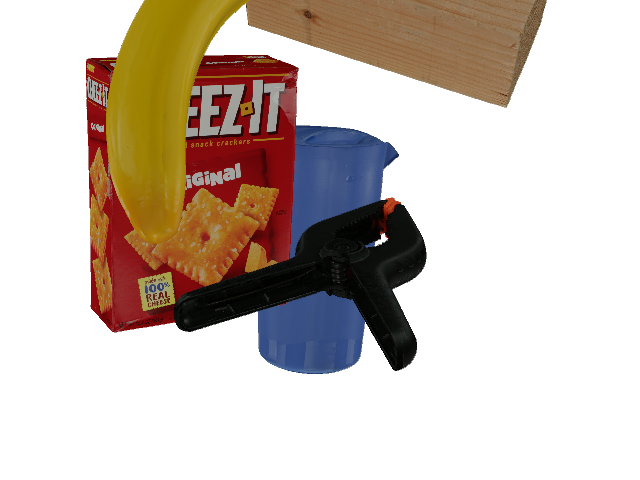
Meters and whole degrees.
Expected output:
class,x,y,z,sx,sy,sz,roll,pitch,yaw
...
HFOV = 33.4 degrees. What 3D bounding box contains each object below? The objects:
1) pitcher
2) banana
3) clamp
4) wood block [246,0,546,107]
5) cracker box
class,x,y,z,sx,sy,sz,roll,pitch,yaw
pitcher,-0.015,0.007,1.081,0.149,0.243,0.144,9,15,22
banana,-0.059,-0.089,0.503,0.070,0.197,0.037,19,-29,12
clamp,0.006,0.021,0.740,0.165,0.036,0.209,6,26,17
wood block,0.055,-0.184,0.774,0.206,0.090,0.091,20,-26,12
cracker box,-0.105,-0.042,0.886,0.163,0.214,0.072,-7,20,-28
